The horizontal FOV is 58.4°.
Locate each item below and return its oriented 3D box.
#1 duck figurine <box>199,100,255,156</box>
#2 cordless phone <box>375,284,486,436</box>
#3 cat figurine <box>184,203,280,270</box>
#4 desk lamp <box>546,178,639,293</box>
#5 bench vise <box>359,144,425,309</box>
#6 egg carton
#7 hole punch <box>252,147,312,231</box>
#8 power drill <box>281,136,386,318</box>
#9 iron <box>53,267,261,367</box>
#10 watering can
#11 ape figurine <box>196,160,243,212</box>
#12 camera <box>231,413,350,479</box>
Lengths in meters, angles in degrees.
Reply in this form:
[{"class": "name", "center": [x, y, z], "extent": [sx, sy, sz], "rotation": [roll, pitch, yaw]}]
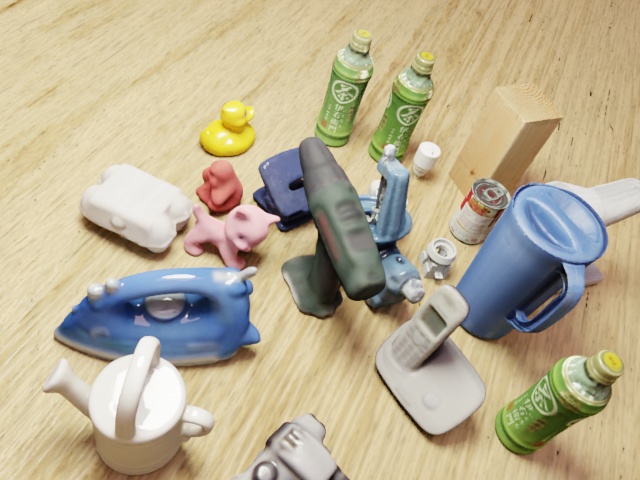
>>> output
[{"class": "duck figurine", "center": [-0.155, -0.199, 0.983], "extent": [0.105, 0.086, 0.077], "rotation": [-25, 63, -31]}, {"class": "cordless phone", "center": [0.159, 0.153, 0.738], "extent": [0.094, 0.185, 0.147], "rotation": [-26, 64, -31]}, {"class": "cat figurine", "center": [-0.128, -0.019, 0.831], "extent": [0.128, 0.118, 0.067], "rotation": [19, 50, -1]}, {"class": "desk lamp", "center": [0.407, -0.013, 0.922], "extent": [0.204, 0.213, 0.117], "rotation": [-9, 56, -22]}, {"class": "bench vise", "center": [0.106, -0.019, 0.834], "extent": [0.122, 0.219, 0.207], "rotation": [-32, 67, -33]}, {"class": "egg carton", "center": [-0.269, -0.047, 0.842], "extent": [0.150, 0.069, 0.107], "rotation": [24, 50, 3]}, {"class": "hole punch", "center": [-0.039, -0.085, 0.926], "extent": [0.109, 0.091, 0.101], "rotation": [-28, 65, -32]}, {"class": "power drill", "center": [0.007, 0.003, 0.795], "extent": [0.076, 0.208, 0.229], "rotation": [-14, 58, -25]}, {"class": "iron", "center": [-0.201, 0.080, 0.717], "extent": [0.259, 0.141, 0.118], "rotation": [-2, 54, -18]}, {"class": "watering can", "center": [-0.201, 0.173, 0.610], "extent": [0.173, 0.194, 0.101], "rotation": [-2, 54, -18]}, {"class": "ape figurine", "center": [-0.156, -0.090, 0.895], "extent": [0.076, 0.092, 0.078], "rotation": [9, 51, -9]}, {"class": "camera", "center": [-0.018, 0.284, 0.638], "extent": [0.136, 0.101, 0.143], "rotation": [40, 53, 16]}]
